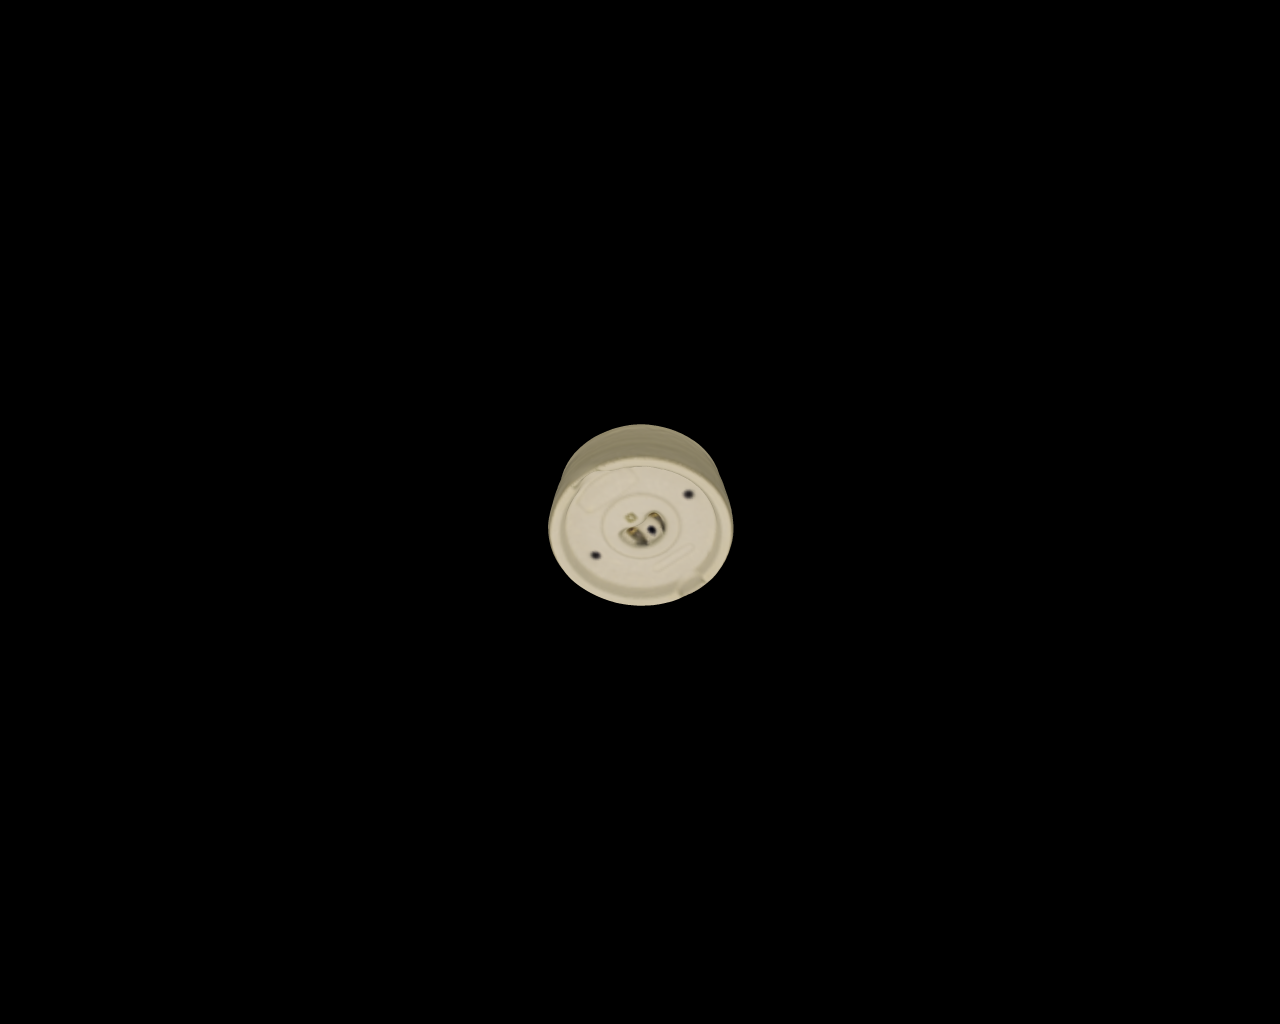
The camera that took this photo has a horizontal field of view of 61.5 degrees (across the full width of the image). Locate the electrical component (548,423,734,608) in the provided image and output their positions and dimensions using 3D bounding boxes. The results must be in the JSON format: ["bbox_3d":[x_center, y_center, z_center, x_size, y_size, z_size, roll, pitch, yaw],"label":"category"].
[{"bbox_3d":[0.001,-0.003,0.650,0.108,0.108,0.060,0,34,0],"label":"electrical component"}]
